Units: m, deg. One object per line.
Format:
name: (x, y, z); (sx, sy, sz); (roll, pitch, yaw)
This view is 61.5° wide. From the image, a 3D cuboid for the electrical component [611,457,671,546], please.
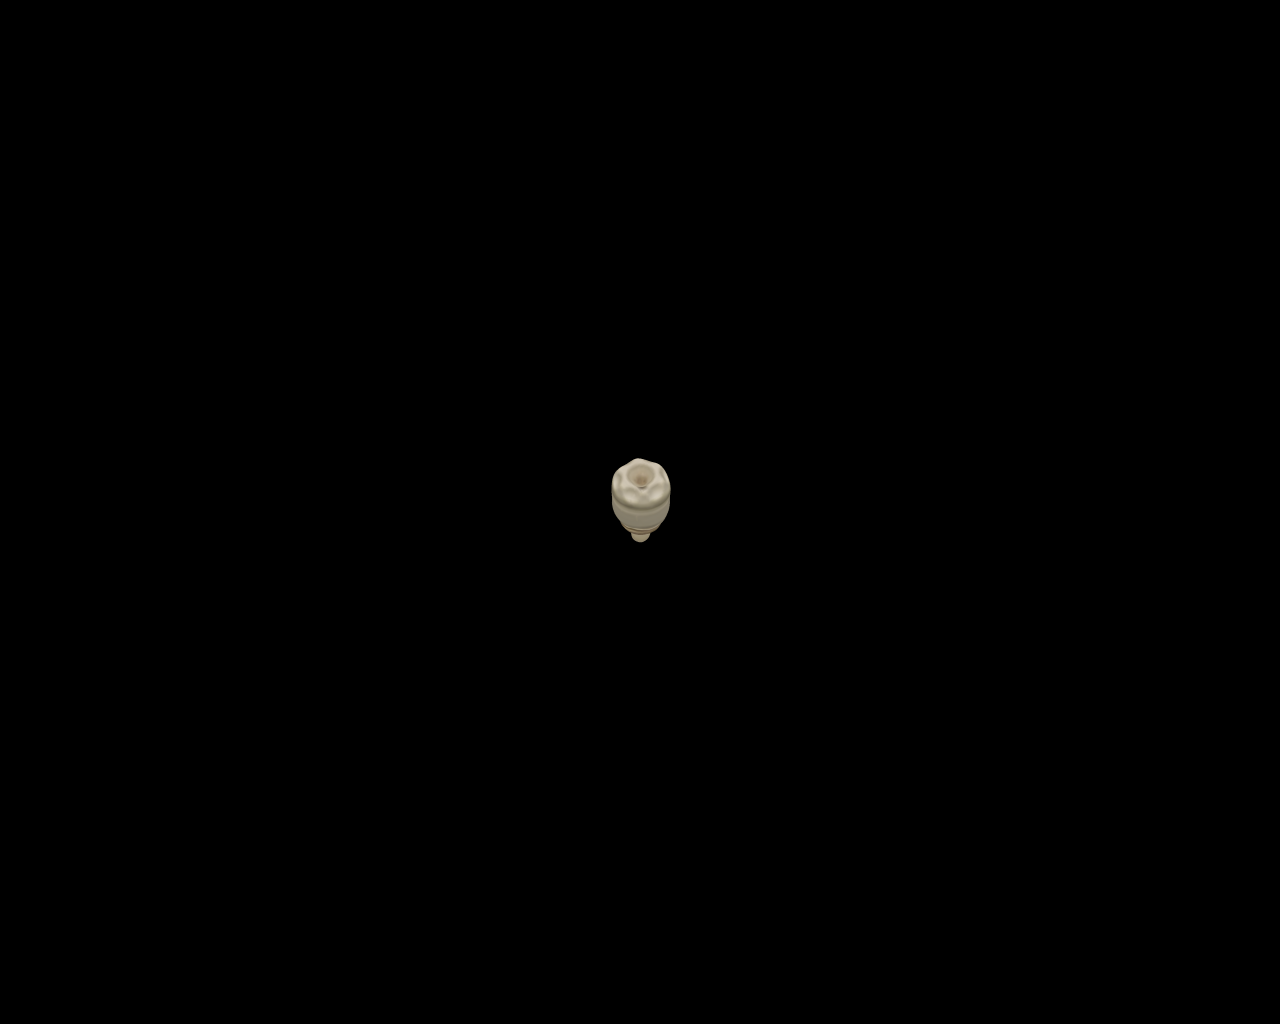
electrical component: (0.001, -0.003, 0.650); (0.035, 0.035, 0.061); (0, -41, 0)
